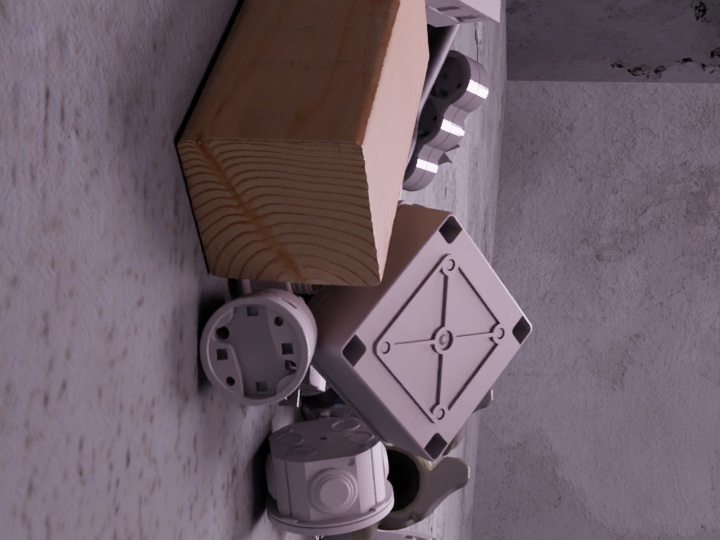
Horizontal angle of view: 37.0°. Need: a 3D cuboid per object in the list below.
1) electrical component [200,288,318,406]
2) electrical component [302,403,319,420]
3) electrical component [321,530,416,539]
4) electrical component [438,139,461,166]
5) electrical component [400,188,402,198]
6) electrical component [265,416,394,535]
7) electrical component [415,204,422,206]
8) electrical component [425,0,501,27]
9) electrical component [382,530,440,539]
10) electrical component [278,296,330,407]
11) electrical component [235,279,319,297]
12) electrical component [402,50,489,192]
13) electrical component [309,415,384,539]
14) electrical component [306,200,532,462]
[{"bbox_3d":[-0.050,0.037,0.554,0.047,0.055,0.055,-50,142,-80],"label":"electrical component"},{"bbox_3d":[-0.002,0.076,0.806,0.061,0.062,0.096,75,21,-60],"label":"electrical component"},{"bbox_3d":[-0.001,0.240,0.811,0.113,0.078,0.057,-24,119,-79],"label":"electrical component"},{"bbox_3d":[0.059,-0.134,1.073,0.064,0.081,0.042,46,38,-37],"label":"electrical component"},{"bbox_3d":[-0.002,-0.073,0.778,0.053,0.059,0.095,-63,153,-67],"label":"electrical component"},{"bbox_3d":[-0.020,0.128,0.671,0.080,0.080,0.051,-54,140,-72],"label":"electrical component"},{"bbox_3d":[0.054,-0.036,1.121,0.047,0.055,0.055,76,19,-48],"label":"electrical component"},{"bbox_3d":[0.028,-0.239,0.728,0.186,0.060,0.105,6,86,-56],"label":"electrical component"},{"bbox_3d":[0.041,0.298,0.992,0.108,0.108,0.060,-66,162,-64],"label":"electrical component"},{"bbox_3d":[-0.037,0.051,0.654,0.055,0.048,0.066,39,54,-68],"label":"electrical component"},{"bbox_3d":[-0.036,-0.004,0.594,0.048,0.062,0.048,3,90,-80],"label":"electrical component"},{"bbox_3d":[0.074,-0.135,1.010,0.074,0.052,0.138,9,118,-56],"label":"electrical component"},{"bbox_3d":[-0.016,0.143,0.743,0.042,0.064,0.081,76,20,-55],"label":"electrical component"},{"bbox_3d":[0.031,0.035,0.625,0.108,0.056,0.108,-51,124,-18],"label":"electrical component"}]
